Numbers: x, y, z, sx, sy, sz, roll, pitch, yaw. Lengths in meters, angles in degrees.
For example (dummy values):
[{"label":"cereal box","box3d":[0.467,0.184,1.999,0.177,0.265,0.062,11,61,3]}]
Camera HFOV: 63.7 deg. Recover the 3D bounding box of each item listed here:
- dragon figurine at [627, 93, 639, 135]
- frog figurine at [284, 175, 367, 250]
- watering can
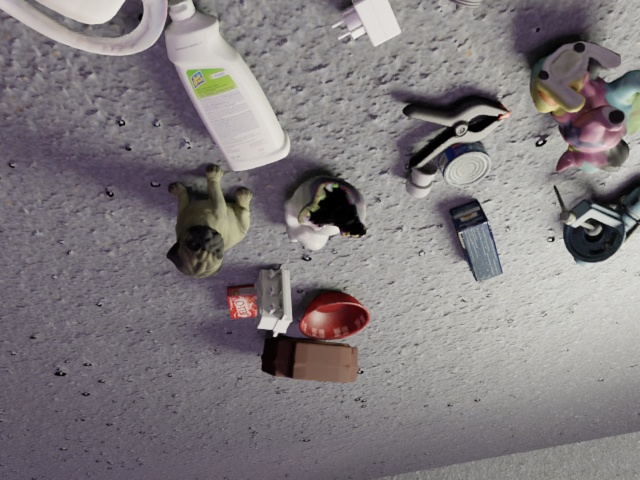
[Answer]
[{"label":"dragon figurine","box3d":[0.540,-0.241,0.780,0.406,0.125,0.239,30,135,-26]},{"label":"frog figurine","box3d":[0.003,-0.046,0.904,0.138,0.123,0.158,-7,177,-17]},{"label":"watering can","box3d":[-0.286,-0.323,0.491,0.221,0.106,0.343,-36,134,26]}]
